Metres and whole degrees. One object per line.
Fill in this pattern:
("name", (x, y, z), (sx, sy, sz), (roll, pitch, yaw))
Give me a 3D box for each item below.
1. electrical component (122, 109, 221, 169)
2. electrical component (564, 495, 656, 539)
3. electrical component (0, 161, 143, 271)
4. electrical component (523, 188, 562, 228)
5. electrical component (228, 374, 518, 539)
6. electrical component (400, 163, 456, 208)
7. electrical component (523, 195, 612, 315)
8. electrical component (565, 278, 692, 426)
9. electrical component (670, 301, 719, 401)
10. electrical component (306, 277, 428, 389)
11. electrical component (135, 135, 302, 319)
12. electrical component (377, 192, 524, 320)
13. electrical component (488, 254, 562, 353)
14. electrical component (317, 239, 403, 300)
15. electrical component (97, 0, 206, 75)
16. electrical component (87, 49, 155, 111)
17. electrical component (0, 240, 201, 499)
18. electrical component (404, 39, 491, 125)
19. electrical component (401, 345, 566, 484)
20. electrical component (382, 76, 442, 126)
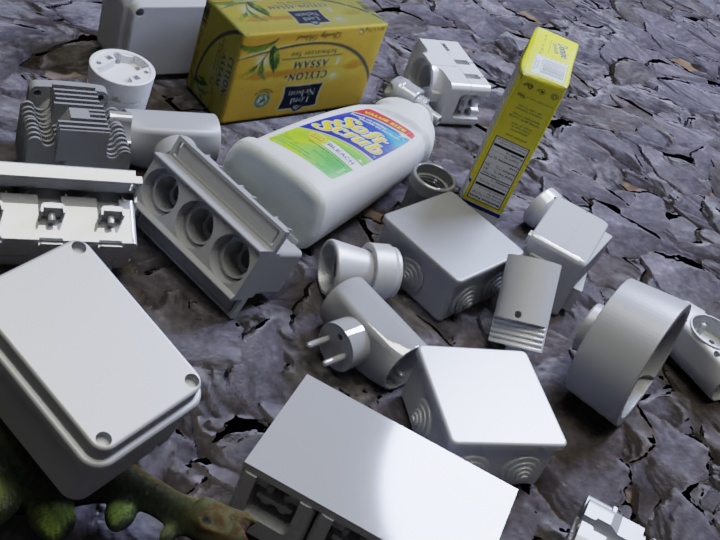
("electrical component", (-0.153, -0.098, 0.881), (0.077, 0.043, 0.079), (-1, 43, -27))
("electrical component", (0.157, 0.187, 0.682), (0.057, 0.058, 0.078), (27, 37, 11))
("electrical component", (-0.221, -0.036, 0.754), (0.121, 0.078, 0.063), (2, 64, -25))
("electrical component", (0.180, -0.046, 0.990), (0.046, 0.040, 0.040), (46, 43, 19))
("electrical component", (0.006, 0.144, 0.653), (0.150, 0.061, 0.089), (28, 38, 7))
("electrical component", (0.058, -0.065, 0.944), (0.040, 0.046, 0.040), (14, 38, -11))
("electrical component", (0.169, -0.008, 0.919), (0.061, 0.061, 0.096), (30, 38, 10))
("electrical component", (0.198, 0.057, 0.821), (0.060, 0.108, 0.108), (32, 38, 22))
("electrical component", (0.300, 0.064, 0.911), (0.079, 0.044, 0.077), (-9, 47, -35))
("electrical component", (-0.003, 0.050, 0.777), (0.079, 0.043, 0.077), (-18, 53, -40))
("electrical component", (-0.107, -0.033, 0.807), (0.121, 0.078, 0.063), (42, 19, 23))
("electrical component", (0.070, -0.012, 0.884), (0.100, 0.048, 0.100), (-22, 55, -42))
("electrical component", (0.129, 0.031, 0.847), (0.043, 0.081, 0.043), (13, -2, 0))
("electrical component", (0.000, 0.000, 0.838), (0.055, 0.045, 0.045), (4, 41, -23))
("electrical component", (-0.177, -0.226, 0.995), (0.113, 0.078, 0.057), (-11, 45, -36))
("electrical component", (-0.206, -0.153, 0.917), (0.055, 0.047, 0.055), (14, 38, -11))
("electrical component", (-0.147, 0.050, 0.558), (0.113, 0.057, 0.078), (48, 47, 9))
("electrical component", (0.085, -0.195, 1.111), (0.056, 0.050, 0.089), (-1, 43, -28))
("electrical component", (0.083, 0.102, 0.752), (0.100, 0.048, 0.099), (5, 41, -22))
("electrical component", (0.054, -0.165, 1.073), (0.061, 0.035, 0.035), (35, 39, 12))
